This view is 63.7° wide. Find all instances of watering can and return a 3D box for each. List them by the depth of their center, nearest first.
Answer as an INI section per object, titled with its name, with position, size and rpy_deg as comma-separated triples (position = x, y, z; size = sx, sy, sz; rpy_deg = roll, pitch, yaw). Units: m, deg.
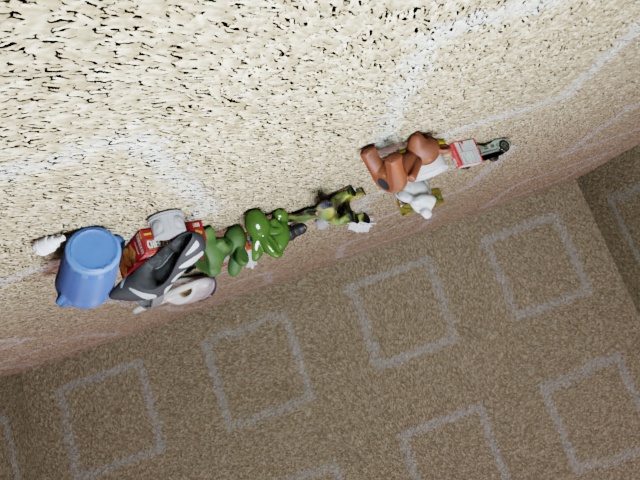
[watering can]
position = -0.555, 0.212, 2.041
size = 0.345, 0.105, 0.224
rpy_deg = -23, 171, 20

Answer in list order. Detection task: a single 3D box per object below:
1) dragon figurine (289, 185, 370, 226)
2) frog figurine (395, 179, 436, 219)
[dragon figurine]
position = 0.005, -0.078, 1.543
size = 0.241, 0.123, 0.411
rpy_deg = -16, 173, 29
[frog figurine]
position = 0.300, -0.136, 1.606
size = 0.121, 0.161, 0.138
rpy_deg = -25, 169, 35
